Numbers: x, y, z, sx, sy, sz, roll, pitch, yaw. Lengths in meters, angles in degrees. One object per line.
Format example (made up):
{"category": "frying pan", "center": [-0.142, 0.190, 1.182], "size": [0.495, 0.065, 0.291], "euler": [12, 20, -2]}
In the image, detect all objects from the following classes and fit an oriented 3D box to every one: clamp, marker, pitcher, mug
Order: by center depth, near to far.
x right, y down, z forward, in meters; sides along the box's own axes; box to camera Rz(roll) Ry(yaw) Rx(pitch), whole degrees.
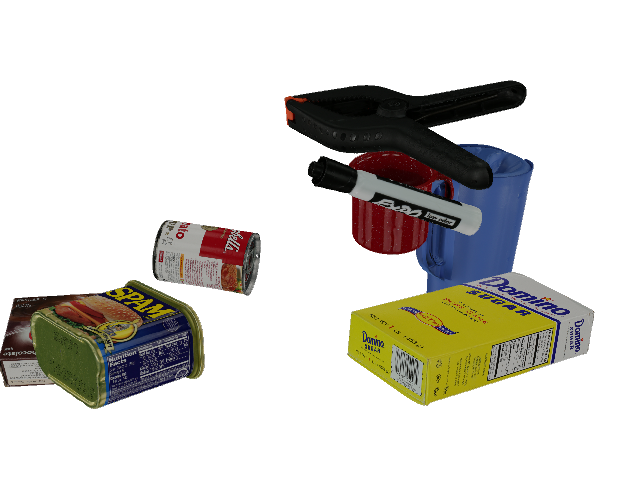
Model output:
{"category": "marker", "center": [0.047, -0.028, 0.661], "size": [0.121, 0.020, 0.020], "euler": [17, -7, -25]}
{"category": "clamp", "center": [0.073, -0.107, 0.932], "size": [0.210, 0.036, 0.164], "euler": [12, 36, 23]}
{"category": "mug", "center": [0.085, -0.041, 1.122], "size": [0.117, 0.081, 0.093], "euler": [-11, 33, -18]}
{"category": "pitcher", "center": [0.200, 0.000, 1.452], "size": [0.149, 0.243, 0.145], "euler": [5, 23, 3]}

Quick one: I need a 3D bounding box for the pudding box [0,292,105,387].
{"category": "pudding box", "center": [-0.228, 0.089, 0.971], "size": [0.113, 0.039, 0.090], "euler": [-5, 33, -2]}

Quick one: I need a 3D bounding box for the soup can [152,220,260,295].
{"category": "soup can", "center": [-0.121, 0.018, 1.144], "size": [0.102, 0.068, 0.068], "euler": [9, 1, 9]}

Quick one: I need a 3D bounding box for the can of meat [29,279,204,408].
{"category": "can of meat", "center": [-0.147, 0.073, 0.761], "size": [0.083, 0.057, 0.102], "euler": [-16, 24, -38]}

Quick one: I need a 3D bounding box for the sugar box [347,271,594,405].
{"category": "sugar box", "center": [0.119, 0.071, 0.832], "size": [0.175, 0.048, 0.093], "euler": [-14, 28, -33]}
